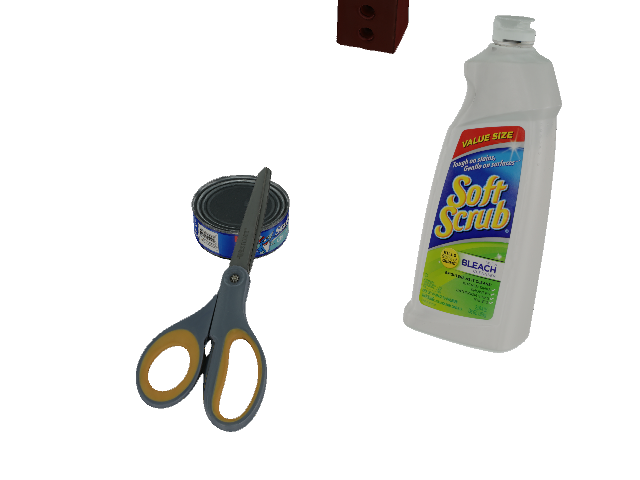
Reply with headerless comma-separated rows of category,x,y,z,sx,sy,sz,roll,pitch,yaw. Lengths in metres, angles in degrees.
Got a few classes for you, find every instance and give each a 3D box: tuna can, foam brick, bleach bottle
tuna can,-0.070,-0.020,0.942,0.086,0.034,0.086,1,38,-1
foam brick,0.045,-0.204,0.893,0.053,0.078,0.051,12,47,12
bleach bottle,0.127,-0.046,0.821,0.103,0.251,0.067,15,21,31

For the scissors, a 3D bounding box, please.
scissors,-0.078,0.037,0.735,0.096,0.202,0.016,-6,-32,2
